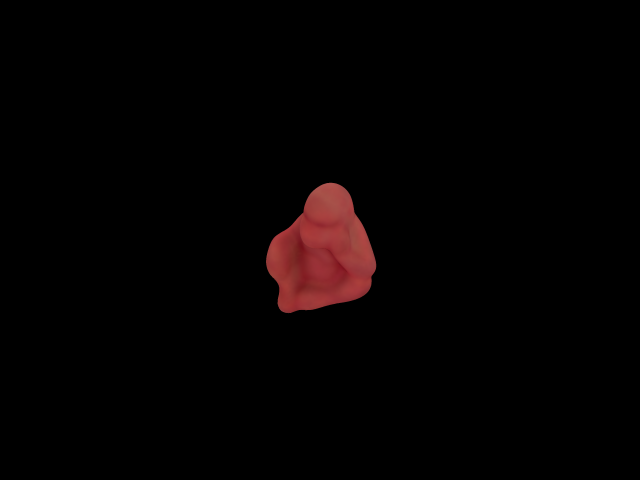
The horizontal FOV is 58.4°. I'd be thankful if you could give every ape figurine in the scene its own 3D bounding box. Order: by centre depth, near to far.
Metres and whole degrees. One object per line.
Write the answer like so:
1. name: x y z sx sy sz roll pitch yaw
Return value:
1. ape figurine: 0.004 0.001 0.400 0.077 0.092 0.076 22 45 24
